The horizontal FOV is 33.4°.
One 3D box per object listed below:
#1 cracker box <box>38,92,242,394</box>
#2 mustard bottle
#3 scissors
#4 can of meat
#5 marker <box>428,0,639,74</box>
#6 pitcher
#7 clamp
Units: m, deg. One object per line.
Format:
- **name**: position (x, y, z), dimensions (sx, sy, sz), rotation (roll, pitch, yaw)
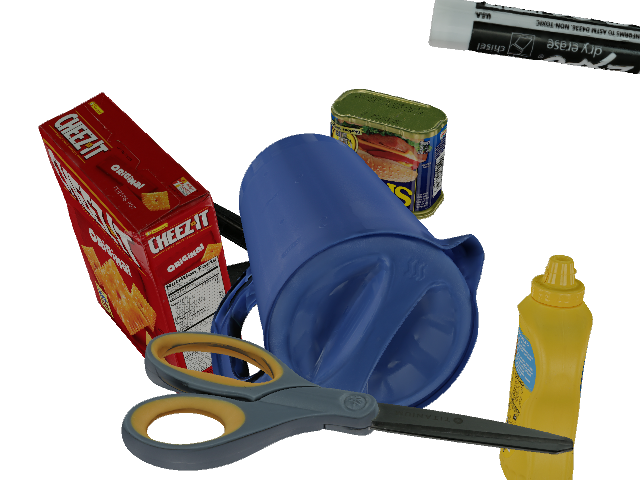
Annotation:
- **cracker box**: position (-0.146, 0.010, 0.886), dimensions (0.072, 0.214, 0.164), rotation (-32, 51, -22)
- **mustard bottle**: position (0.182, 0.104, 0.858), dimensions (0.058, 0.192, 0.096), rotation (3, 20, 2)
- **scissors**: position (0.000, 0.085, 0.470), dimensions (0.202, 0.016, 0.096), rotation (16, 34, 23)
- **can of meat**: position (0.057, -0.075, 0.912), dimensions (0.102, 0.084, 0.057), rotation (17, 38, 21)
- **marker**: position (0.102, -0.074, 0.400), dimensions (0.121, 0.020, 0.020), rotation (9, 1, 5)
- **pitcher**: position (0.001, 0.016, 0.744), dimensions (0.149, 0.145, 0.243), rotation (6, 22, -14)
- **clamp**: position (-0.040, 0.026, 1.060), dimensions (0.210, 0.036, 0.164), rotation (14, 31, -2)
